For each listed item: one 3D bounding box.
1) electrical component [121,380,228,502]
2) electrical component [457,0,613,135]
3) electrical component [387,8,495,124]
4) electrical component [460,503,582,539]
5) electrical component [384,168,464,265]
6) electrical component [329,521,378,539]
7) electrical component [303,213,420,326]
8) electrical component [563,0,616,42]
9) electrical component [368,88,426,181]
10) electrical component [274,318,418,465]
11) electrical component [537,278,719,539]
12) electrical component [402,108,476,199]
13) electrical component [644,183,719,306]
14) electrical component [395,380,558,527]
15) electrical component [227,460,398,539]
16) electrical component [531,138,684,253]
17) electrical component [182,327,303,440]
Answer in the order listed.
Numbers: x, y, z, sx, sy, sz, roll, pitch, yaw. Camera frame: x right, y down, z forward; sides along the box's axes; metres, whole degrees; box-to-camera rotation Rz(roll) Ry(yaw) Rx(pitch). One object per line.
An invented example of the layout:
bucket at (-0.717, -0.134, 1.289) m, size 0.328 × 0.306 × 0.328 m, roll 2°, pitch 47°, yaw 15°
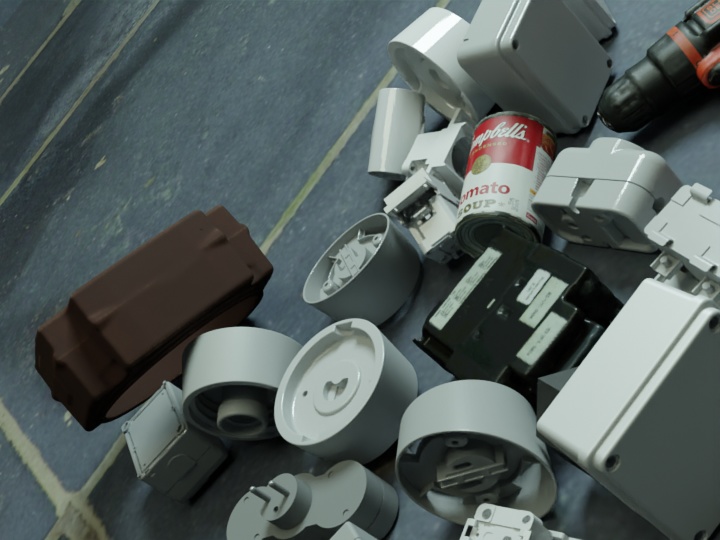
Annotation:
electrical component at (-0.163, 0.149, 0.950) m, size 0.061 × 0.061 × 0.096 m, roll -47°, pitch 34°, yaw 4°
electrical component at (0.143, -0.168, 0.863) m, size 0.057 × 0.113 × 0.078 m, roll -2°, pitch 56°, yaw 52°
electrical component at (0.084, -0.184, 0.955) m, size 0.060 × 0.108 × 0.108 m, roll -47°, pitch 33°, yaw -7°
electrical component at (0.096, 0.168, 0.631) m, size 0.081 × 0.064 × 0.042 m, roll -3°, pitch 54°, yaw 48°
electrical component at (0.060, -0.041, 0.871) m, size 0.042 × 0.081 × 0.063 m, roll -40°, pitch 64°, yaw 15°
electrical component at (-0.002, 0.220, 0.708) m, size 0.065 × 0.047 × 0.076 m, roll -47°, pitch 34°, yaw 3°
electrical component at (0.000, 0.000, 0.905) m, size 0.099 × 0.064 × 0.099 m, roll -30°, pitch 38°, yaw 27°
electrical component at (0.159, -0.250, 0.929) m, size 0.056 × 0.109 × 0.108 m, roll -36°, pitch 36°, yaw 24°
electrical component at (0.033, -0.122, 0.999) m, size 0.079 × 0.044 × 0.077 m, roll 147°, pitch 131°, yaw -85°
electrical component at (-0.005, 0.098, 0.819) m, size 0.108 × 0.060 × 0.108 m, roll -30°, pitch 38°, yaw 27°
electrical component at (0.171, 0.079, 0.592) m, size 0.108 × 0.109 × 0.056 m, roll -52°, pitch 31°, yaw -4°
electrical component at (0.074, -0.095, 0.934) m, size 0.064 × 0.042 × 0.081 m, roll 1°, pitch 57°, yaw 51°
electrical component at (0.231, -0.002, 0.642) m, size 0.078 × 0.063 × 0.121 m, roll -48°, pitch 33°, yaw 2°
electrical component at (0.072, 0.119, 0.680) m, size 0.099 × 0.099 × 0.064 m, roll -33°, pitch 31°, yaw 24°
electrical component at (-0.048, 0.172, 0.783) m, size 0.138 × 0.074 × 0.052 m, roll -23°, pitch 42°, yaw 34°
electrical component at (0.178, -0.054, 0.764) m, size 0.095 × 0.054 × 0.059 m, roll 12°, pitch 66°, yaw 53°
electrical component at (-0.095, 0.101, 0.882) m, size 0.108 × 0.108 × 0.060 m, roll -26°, pitch 46°, yaw 31°
